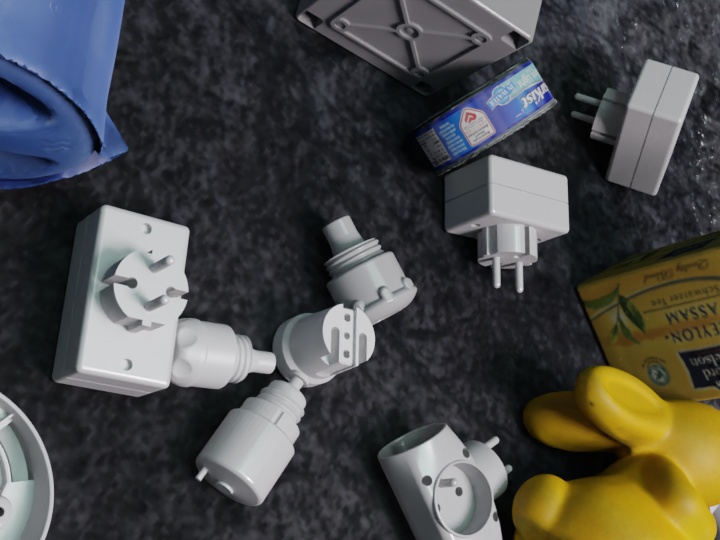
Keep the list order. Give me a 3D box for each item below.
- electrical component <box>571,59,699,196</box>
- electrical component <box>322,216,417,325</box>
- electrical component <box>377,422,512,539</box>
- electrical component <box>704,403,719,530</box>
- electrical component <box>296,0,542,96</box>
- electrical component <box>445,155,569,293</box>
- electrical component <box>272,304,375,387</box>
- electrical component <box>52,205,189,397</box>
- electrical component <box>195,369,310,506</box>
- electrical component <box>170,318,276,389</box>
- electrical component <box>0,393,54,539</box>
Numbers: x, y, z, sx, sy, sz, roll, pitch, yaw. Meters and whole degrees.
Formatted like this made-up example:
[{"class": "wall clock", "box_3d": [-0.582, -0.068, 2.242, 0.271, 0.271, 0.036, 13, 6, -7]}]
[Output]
[{"class": "electrical component", "box_3d": [0.185, -0.104, 0.753, 0.076, 0.083, 0.047, 20, 60, 14]}, {"class": "electrical component", "box_3d": [0.000, 0.000, 0.612, 0.048, 0.048, 0.062, -24, 84, -36]}, {"class": "electrical component", "box_3d": [0.058, 0.123, 0.618, 0.079, 0.044, 0.077, -27, 94, -37]}, {"class": "electrical component", "box_3d": [0.230, 0.144, 0.730, 0.079, 0.043, 0.077, -38, 100, -34]}, {"class": "electrical component", "box_3d": [0.036, -0.164, 0.640, 0.109, 0.109, 0.056, 26, 67, -26]}, {"class": "electrical component", "box_3d": [0.093, -0.024, 0.678, 0.066, 0.047, 0.076, 11, 71, -32]}, {"class": "electrical component", "box_3d": [-0.019, 0.040, 0.585, 0.040, 0.046, 0.040, 13, 67, -34]}, {"class": "electrical component", "box_3d": [-0.107, 0.012, 0.515, 0.047, 0.076, 0.083, 15, 69, -31]}, {"class": "electrical component", "box_3d": [-0.051, 0.085, 0.556, 0.040, 0.040, 0.078, 45, 58, -16]}, {"class": "electrical component", "box_3d": [-0.072, 0.045, 0.556, 0.061, 0.035, 0.035, 11, 71, -34]}, {"class": "electrical component", "box_3d": [-0.182, 0.092, 0.450, 0.099, 0.064, 0.099, 10, 72, -32]}]
